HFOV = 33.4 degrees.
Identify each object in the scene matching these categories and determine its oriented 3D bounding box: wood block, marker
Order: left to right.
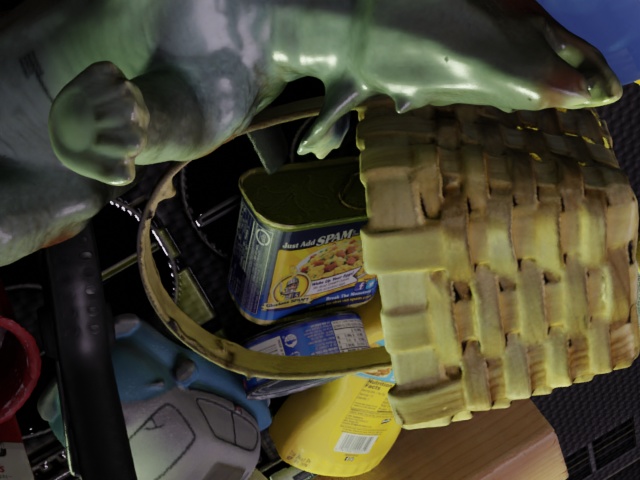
[{"bbox_3d":[0.017,0.166,0.850,0.121,0.020,0.020,-29,137,-7],"label":"marker"},{"bbox_3d":[0.089,0.199,0.874,0.206,0.090,0.090,-32,139,-4],"label":"wood block"}]

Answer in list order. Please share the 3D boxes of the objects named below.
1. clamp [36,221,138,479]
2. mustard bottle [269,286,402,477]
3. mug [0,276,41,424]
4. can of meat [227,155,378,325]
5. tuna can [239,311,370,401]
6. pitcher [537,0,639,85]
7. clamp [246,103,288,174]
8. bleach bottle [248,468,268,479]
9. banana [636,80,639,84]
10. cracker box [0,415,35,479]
[{"bbox_3d":[-0.127,0.050,0.558,0.036,0.165,0.210,-10,89,-18],"label":"clamp"},{"bbox_3d":[0.045,0.085,0.766,0.096,0.058,0.192,13,120,-34],"label":"mustard bottle"},{"bbox_3d":[-0.198,0.054,0.567,0.093,0.082,0.117,-33,137,-2],"label":"mug"},{"bbox_3d":[-0.004,0.001,0.662,0.101,0.057,0.084,-9,133,-26],"label":"can of meat"},{"bbox_3d":[-0.010,0.074,0.684,0.086,0.034,0.086,-16,166,-4],"label":"tuna can"},{"bbox_3d":[0.093,-0.175,0.514,0.145,0.149,0.242,-55,136,-4],"label":"pitcher"},{"bbox_3d":[-0.052,-0.095,0.540,0.120,0.039,0.172,2,138,-29],"label":"clamp"},{"bbox_3d":[-0.102,0.225,0.689,0.103,0.068,0.250,-52,175,16],"label":"bleach bottle"},{"bbox_3d":[0.198,-0.167,0.653,0.069,0.037,0.198,-19,135,-14],"label":"banana"},{"bbox_3d":[-0.227,0.162,0.547,0.163,0.214,0.072,1,126,-33],"label":"cracker box"}]
